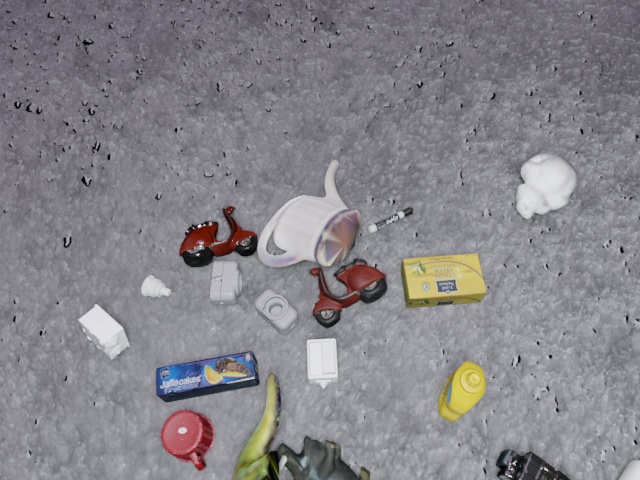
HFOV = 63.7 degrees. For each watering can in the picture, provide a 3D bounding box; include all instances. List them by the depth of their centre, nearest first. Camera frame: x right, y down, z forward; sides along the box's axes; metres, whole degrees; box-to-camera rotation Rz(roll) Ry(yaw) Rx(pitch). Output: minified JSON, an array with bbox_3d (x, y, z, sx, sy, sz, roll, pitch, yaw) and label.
[{"bbox_3d":[0.004,-0.061,1.204,0.226,0.102,0.353,20,58,37],"label":"watering can"}]

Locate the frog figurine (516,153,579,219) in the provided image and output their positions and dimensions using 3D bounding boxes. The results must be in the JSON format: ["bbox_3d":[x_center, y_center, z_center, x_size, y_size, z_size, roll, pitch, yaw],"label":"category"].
[{"bbox_3d":[0.528,-0.129,1.228,0.161,0.121,0.138,-29,84,-25],"label":"frog figurine"}]

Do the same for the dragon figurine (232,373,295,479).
[{"bbox_3d":[-0.156,0.465,0.910,0.241,0.120,0.420,-23,49,19],"label":"dragon figurine"}]
